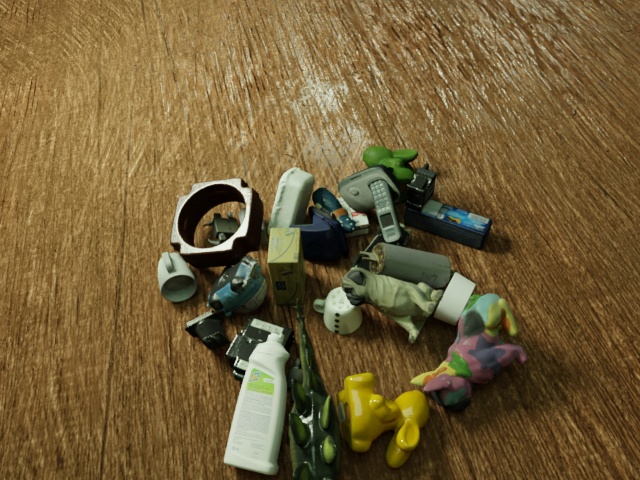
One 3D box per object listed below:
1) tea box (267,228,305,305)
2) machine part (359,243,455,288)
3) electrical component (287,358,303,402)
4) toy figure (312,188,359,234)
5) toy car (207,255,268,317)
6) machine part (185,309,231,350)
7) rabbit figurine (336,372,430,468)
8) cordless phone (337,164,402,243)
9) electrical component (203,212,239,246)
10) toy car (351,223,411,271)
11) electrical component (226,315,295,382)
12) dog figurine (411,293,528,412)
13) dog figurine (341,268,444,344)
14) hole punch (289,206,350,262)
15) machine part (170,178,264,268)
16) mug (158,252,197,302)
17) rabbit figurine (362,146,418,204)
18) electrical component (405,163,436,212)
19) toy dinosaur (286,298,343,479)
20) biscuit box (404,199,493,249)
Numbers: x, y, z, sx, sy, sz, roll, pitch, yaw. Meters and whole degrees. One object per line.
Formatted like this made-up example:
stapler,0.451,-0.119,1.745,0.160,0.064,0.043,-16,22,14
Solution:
tea box,-0.071,0.061,1.184,0.068,0.169,0.098,-2,50,3
machine part,0.200,0.057,1.188,0.243,0.079,0.079,13,48,-19
electrical component,-0.035,0.285,1.095,0.063,0.021,0.094,0,51,4
toy figure,0.037,-0.065,1.303,0.064,0.057,0.155,-32,58,-7
toy car,-0.170,0.109,1.191,0.103,0.162,0.109,39,44,-22
machine part,-0.240,0.192,1.151,0.084,0.039,0.139,-23,23,-22
rabbit figurine,0.131,0.325,0.996,0.173,0.121,0.162,1,41,-20
cordless phone,0.128,-0.075,1.275,0.088,0.147,0.184,-2,77,-49
electrical component,-0.247,-0.026,1.351,0.078,0.045,0.102,-1,48,-34
toy car,0.143,0.031,1.267,0.074,0.056,0.202,23,55,28
electrical component,-0.127,0.235,1.121,0.115,0.058,0.134,15,54,18
dog figurine,0.278,0.221,1.045,0.219,0.108,0.191,-21,92,-12
dog figurine,0.149,0.111,1.138,0.191,0.172,0.121,32,96,14
hole punch,-0.003,-0.004,1.262,0.116,0.142,0.092,26,55,39
machine part,-0.239,-0.039,1.265,0.201,0.087,0.201,-5,60,15
mug,-0.342,0.072,1.242,0.081,0.109,0.107,-28,41,-8
rabbit figurine,0.183,-0.191,1.400,0.159,0.121,0.170,-16,54,-17
electrical component,0.252,-0.134,1.303,0.048,0.074,0.119,24,52,22
toy dinosaur,-0.008,0.336,0.942,0.105,0.198,0.472,-8,53,-7
biscuit box,0.311,-0.044,1.310,0.203,0.062,0.059,21,55,19
